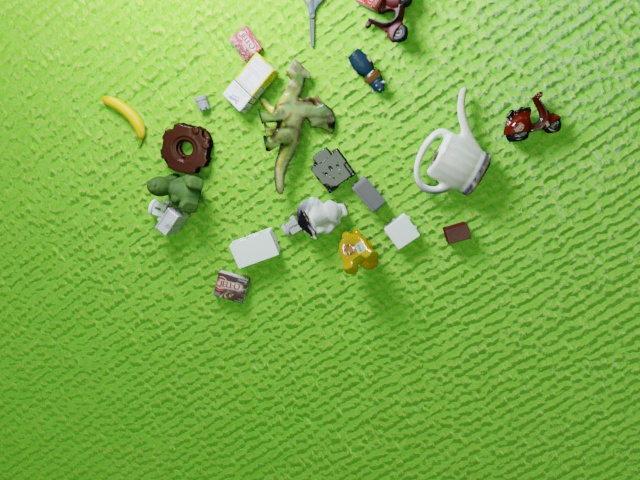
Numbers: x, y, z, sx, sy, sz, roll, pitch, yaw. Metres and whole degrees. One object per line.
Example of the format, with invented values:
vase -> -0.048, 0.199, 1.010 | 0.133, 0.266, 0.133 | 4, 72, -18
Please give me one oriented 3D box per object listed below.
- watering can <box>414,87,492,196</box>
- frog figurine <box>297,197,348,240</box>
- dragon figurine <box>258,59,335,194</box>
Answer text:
watering can -> 0.448, -0.290, 1.648 | 0.224, 0.105, 0.344 | 28, 102, -4
frog figurine -> 0.005, -0.087, 1.735 | 0.161, 0.121, 0.137 | -33, 92, -26
dragon figurine -> -0.067, -0.368, 1.666 | 0.243, 0.123, 0.406 | -12, 103, -2
